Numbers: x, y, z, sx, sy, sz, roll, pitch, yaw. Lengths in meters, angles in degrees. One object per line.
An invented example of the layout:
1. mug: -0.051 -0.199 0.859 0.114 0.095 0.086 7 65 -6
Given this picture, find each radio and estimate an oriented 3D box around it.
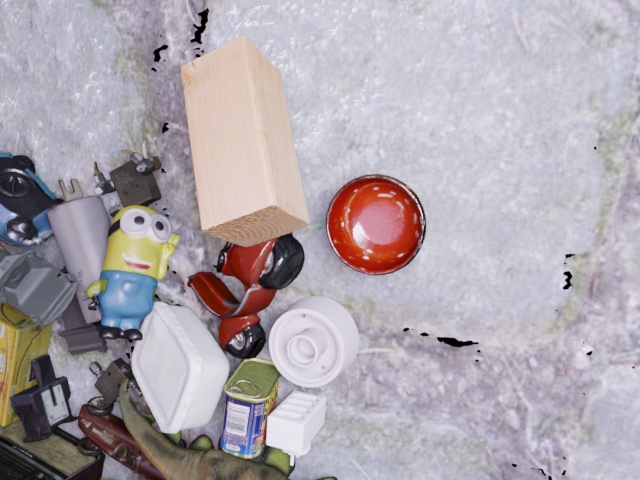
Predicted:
1. radio: -0.464 0.342 0.824 0.230 0.131 0.073 18 105 17

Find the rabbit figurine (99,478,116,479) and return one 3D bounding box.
1. rabbit figurine: -0.263 0.419 0.770 0.173 0.122 0.162 30 139 -10

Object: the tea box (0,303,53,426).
1. tea box: -0.494 0.191 0.849 0.098 0.068 0.169 22 105 17

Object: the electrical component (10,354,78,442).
1. electrical component: -0.430 0.240 0.829 0.048 0.075 0.119 -15 96 21

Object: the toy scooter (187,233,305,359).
1. toy scooter: -0.105 0.049 0.685 0.135 0.075 0.183 32 105 25

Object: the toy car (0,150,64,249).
1. toy car: -0.454 -0.047 0.794 0.161 0.109 0.103 44 132 -2

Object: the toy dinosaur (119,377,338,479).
1. toy dinosaur: -0.101 0.315 0.651 0.472 0.198 0.105 31 107 14

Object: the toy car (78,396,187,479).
1. toy car: -0.286 0.308 0.798 0.202 0.053 0.089 23 107 15

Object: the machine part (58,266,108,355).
1. machine part: -0.365 0.105 0.807 0.084 0.039 0.138 -8 96 26

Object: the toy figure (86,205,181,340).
1. toy figure: -0.252 0.040 0.706 0.089 0.082 0.180 0 75 32

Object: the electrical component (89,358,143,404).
1. electrical component: -0.306 0.210 0.807 0.094 0.021 0.063 44 109 11

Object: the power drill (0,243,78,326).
1. power drill: -0.427 0.039 0.728 0.208 0.231 0.086 24 67 30

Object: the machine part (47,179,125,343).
1. machine part: -0.319 0.029 0.757 0.079 0.079 0.243 -19 90 21

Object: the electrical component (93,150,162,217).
1. electrical component: -0.265 -0.080 0.740 0.102 0.045 0.078 -15 90 21
